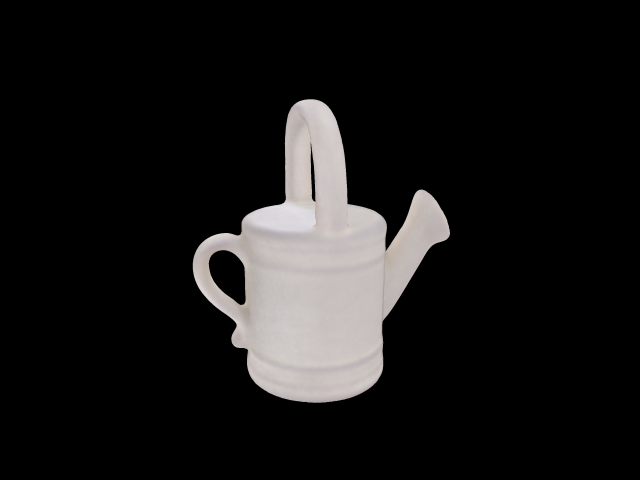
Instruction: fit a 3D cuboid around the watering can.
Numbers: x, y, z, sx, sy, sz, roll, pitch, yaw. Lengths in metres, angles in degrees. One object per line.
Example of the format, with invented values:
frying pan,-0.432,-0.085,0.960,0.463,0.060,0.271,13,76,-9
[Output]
watering can,0.003,0.001,0.402,0.173,0.194,0.100,-12,20,-35
